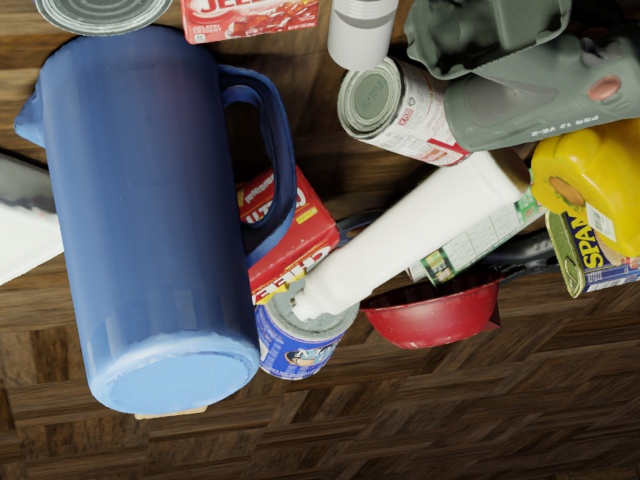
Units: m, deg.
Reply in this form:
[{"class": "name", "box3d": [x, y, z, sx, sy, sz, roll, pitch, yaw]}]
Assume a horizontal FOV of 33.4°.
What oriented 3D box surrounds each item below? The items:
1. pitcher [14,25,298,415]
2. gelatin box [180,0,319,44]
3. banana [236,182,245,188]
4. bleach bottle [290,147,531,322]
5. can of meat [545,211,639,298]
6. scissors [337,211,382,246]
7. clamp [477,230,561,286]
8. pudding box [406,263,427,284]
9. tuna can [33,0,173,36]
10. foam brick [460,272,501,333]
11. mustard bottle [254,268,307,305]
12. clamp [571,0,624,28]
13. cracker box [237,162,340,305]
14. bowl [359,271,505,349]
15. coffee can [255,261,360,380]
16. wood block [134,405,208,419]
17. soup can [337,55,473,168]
[{"class": "pitcher", "box3d": [-0.102, -0.015, 0.713, 0.149, 0.243, 0.144, -34, 146, 31]}, {"class": "gelatin box", "box3d": [-0.045, -0.160, 0.676, 0.089, 0.030, 0.073, -9, 157, -7]}, {"class": "banana", "box3d": [-0.143, -0.019, 0.950, 0.197, 0.037, 0.070, -7, 157, -11]}, {"class": "bleach bottle", "box3d": [0.070, -0.001, 0.966, 0.251, 0.068, 0.102, -37, 178, 23]}, {"class": "can of meat", "box3d": [0.296, 0.002, 1.129, 0.084, 0.102, 0.057, -12, 158, -4]}, {"class": "scissors", "box3d": [-0.007, 0.001, 1.091, 0.201, 0.016, 0.096, -9, 157, -4]}, {"class": "clamp", "box3d": [0.237, 0.016, 1.215, 0.210, 0.036, 0.164, -15, 157, 16]}, {"class": "pudding box", "box3d": [0.117, -0.007, 1.077, 0.090, 0.039, 0.113, -28, 154, -1]}, {"class": "tuna can", "box3d": [-0.129, -0.159, 0.635, 0.086, 0.034, 0.086, -10, 157, -4]}, {"class": "foam brick", "box3d": [0.168, 0.075, 1.237, 0.053, 0.051, 0.078, -17, 155, 28]}, {"class": "mustard bottle", "box3d": [-0.108, 0.043, 1.064, 0.192, 0.058, 0.096, -10, 159, 9]}, {"class": "clamp", "box3d": [0.134, -0.167, 0.739, 0.120, 0.039, 0.171, -26, 151, 20]}, {"class": "cracker box", "box3d": [-0.067, 0.015, 0.882, 0.164, 0.072, 0.213, -34, 175, 0]}, {"class": "bowl", "box3d": [0.123, 0.078, 1.140, 0.162, 0.055, 0.162, -13, -177, 1]}, {"class": "coffee can", "box3d": [-0.021, 0.083, 1.164, 0.102, 0.103, 0.140, -5, 157, -14]}, {"class": "wood block", "box3d": [-0.165, 0.129, 1.219, 0.090, 0.091, 0.206, -4, 157, -17]}, {"class": "soup can", "box3d": [0.071, -0.099, 0.826, 0.102, 0.068, 0.069, 12, 148, -43]}]
